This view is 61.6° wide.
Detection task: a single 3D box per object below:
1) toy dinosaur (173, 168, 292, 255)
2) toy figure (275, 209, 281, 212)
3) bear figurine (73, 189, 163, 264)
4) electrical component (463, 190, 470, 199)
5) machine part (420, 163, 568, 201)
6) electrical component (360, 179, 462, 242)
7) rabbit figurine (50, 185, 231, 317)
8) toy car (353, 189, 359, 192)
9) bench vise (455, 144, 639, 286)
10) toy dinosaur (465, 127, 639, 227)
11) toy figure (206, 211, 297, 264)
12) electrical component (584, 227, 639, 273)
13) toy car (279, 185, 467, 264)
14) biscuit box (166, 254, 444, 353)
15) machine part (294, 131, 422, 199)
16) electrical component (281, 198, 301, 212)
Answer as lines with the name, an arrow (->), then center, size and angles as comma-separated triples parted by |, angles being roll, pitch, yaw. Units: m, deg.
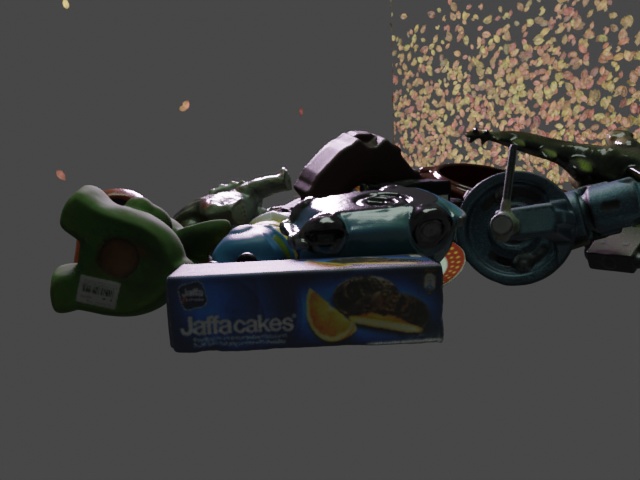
toy dinosaur -> -0.156, -0.022, 0.830 | 0.192, 0.131, 0.405 | -13, 7, 23
toy figure -> -0.080, -0.039, 1.138 | 0.064, 0.057, 0.154 | 0, 1, -23
bear figurine -> -0.286, 0.000, 0.773 | 0.120, 0.132, 0.196 | -3, -11, -18
electrical component -> 0.219, -0.027, 0.668 | 0.094, 0.063, 0.021 | 20, 18, 3
machine part -> 0.251, -0.050, 0.790 | 0.201, 0.087, 0.202 | -6, 27, -31
electrical component -> 0.117, -0.018, 0.674 | 0.134, 0.114, 0.058 | -4, 12, -19
rabbit figurine -> -0.174, 0.004, 0.561 | 0.159, 0.121, 0.170 | 4, 10, -5
toy car -> 0.053, -0.056, 0.854 | 0.089, 0.053, 0.202 | 2, 7, -14
bench vise -> 0.232, -0.017, 0.541 | 0.224, 0.128, 0.240 | -3, -1, 30
toy dinosaur -> 0.419, -0.078, 0.728 | 0.472, 0.105, 0.198 | 18, 26, 5
toy figure -> -0.058, 0.023, 0.547 | 0.082, 0.089, 0.180 | 13, 18, 8
electrical component -> 0.363, 0.014, 0.635 | 0.102, 0.045, 0.078 | 1, 36, 46
toy car -> 0.048, 0.010, 0.492 | 0.162, 0.102, 0.109 | -10, 18, -13
biscuit box -> -0.011, 0.047, 0.411 | 0.203, 0.059, 0.063 | -3, 7, -3
machine part -> 0.054, -0.051, 0.710 | 0.179, 0.179, 0.056 | -5, 18, -21
electrical component -> -0.036, -0.039, 1.003 | 0.048, 0.074, 0.119 | -30, 22, -23
